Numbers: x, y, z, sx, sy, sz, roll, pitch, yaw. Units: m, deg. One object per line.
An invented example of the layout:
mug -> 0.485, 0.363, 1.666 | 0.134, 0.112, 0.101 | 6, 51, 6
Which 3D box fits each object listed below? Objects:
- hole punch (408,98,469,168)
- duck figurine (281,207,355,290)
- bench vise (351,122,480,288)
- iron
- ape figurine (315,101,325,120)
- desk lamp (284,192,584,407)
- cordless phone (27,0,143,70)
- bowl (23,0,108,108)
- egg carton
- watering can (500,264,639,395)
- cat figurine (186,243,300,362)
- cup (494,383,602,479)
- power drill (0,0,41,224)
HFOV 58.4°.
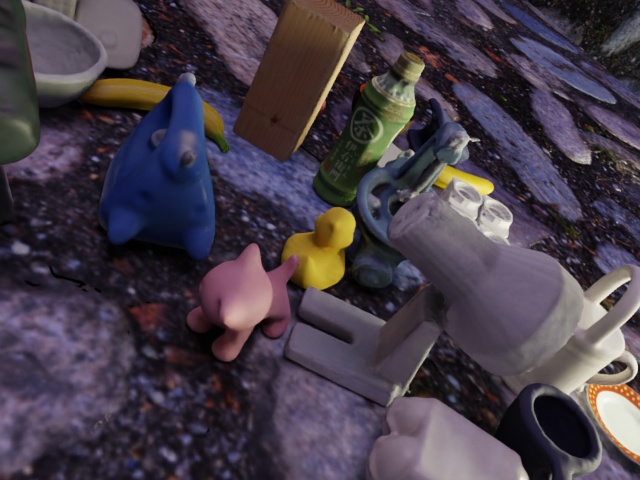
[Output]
hole punch -> 0.225, -0.191, 1.037 | 0.101, 0.091, 0.108 | 17, 39, -20
duck figurine -> 0.006, 0.002, 0.656 | 0.077, 0.086, 0.105 | 38, 36, 8
bench vise -> 0.102, -0.074, 0.701 | 0.122, 0.219, 0.207 | 15, 39, -22
iron -> -0.156, -0.104, 0.612 | 0.119, 0.141, 0.258 | 13, 40, -24
ape figurine -> -0.019, -0.243, 0.916 | 0.076, 0.092, 0.078 | 38, 36, 8
desk lamp -> 0.103, 0.065, 0.547 | 0.203, 0.213, 0.118 | 26, 36, -8
cordless phone -> -0.290, -0.316, 0.722 | 0.148, 0.185, 0.094 | 1, 46, -35
bowl -> -0.335, -0.201, 0.649 | 0.168, 0.074, 0.167 | 20, 38, -16
egg carton -> 0.114, 0.211, 0.506 | 0.150, 0.069, 0.107 | 33, 36, 1
watering can -> 0.292, 0.099, 0.663 | 0.173, 0.194, 0.101 | 23, 37, -12
cat figurine -> -0.065, 0.049, 0.522 | 0.067, 0.117, 0.128 | 45, 38, 17
cup -> 0.207, 0.211, 0.554 | 0.092, 0.095, 0.118 | 30, 36, -3
power drill -> -0.290, -0.121, 0.476 | 0.076, 0.208, 0.229 | -4, 49, -39
